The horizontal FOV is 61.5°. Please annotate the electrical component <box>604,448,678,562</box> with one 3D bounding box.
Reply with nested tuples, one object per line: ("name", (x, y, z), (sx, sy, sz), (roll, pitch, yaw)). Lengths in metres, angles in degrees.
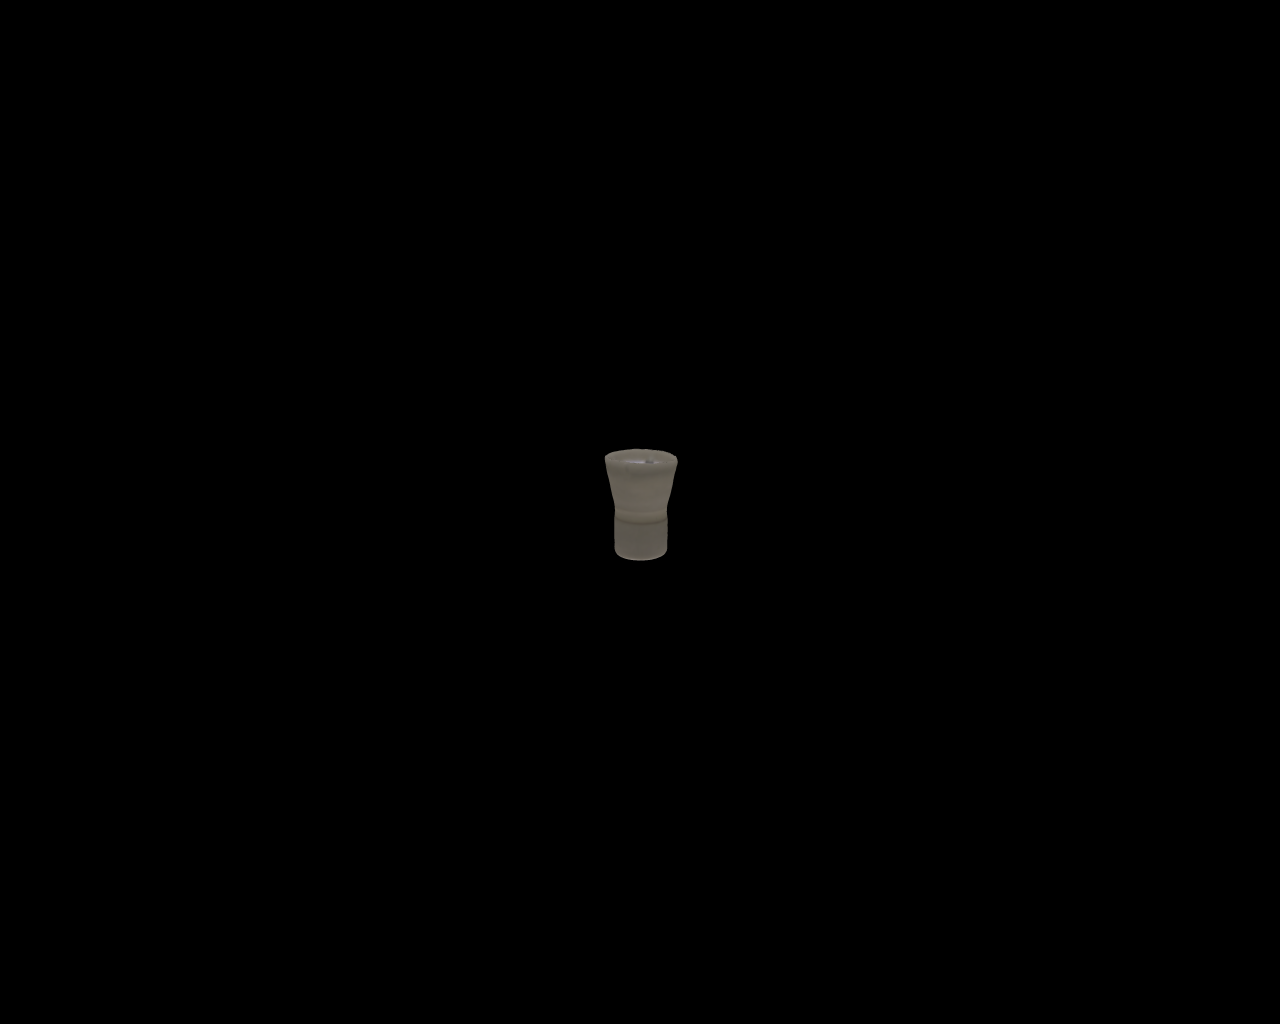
("electrical component", (0.001, -0.003, 0.650), (0.044, 0.065, 0.044), (0, 15, 0))
